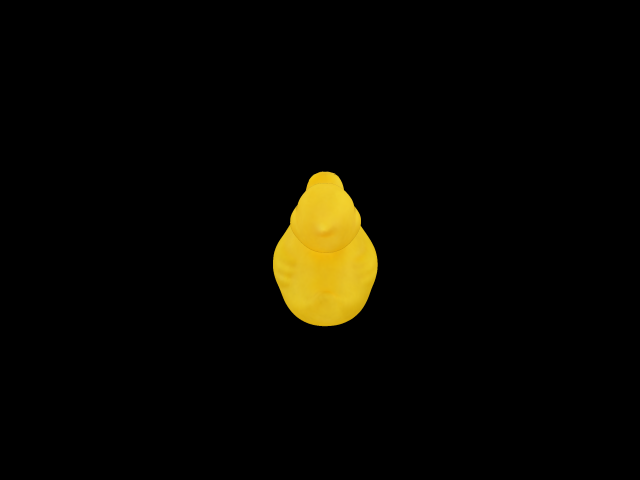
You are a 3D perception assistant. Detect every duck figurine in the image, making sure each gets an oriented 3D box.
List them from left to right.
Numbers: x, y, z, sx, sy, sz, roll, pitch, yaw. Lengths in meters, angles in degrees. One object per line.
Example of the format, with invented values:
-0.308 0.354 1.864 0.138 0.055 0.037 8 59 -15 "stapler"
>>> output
0.004 0.001 0.400 0.077 0.086 0.104 0 58 0 "duck figurine"
